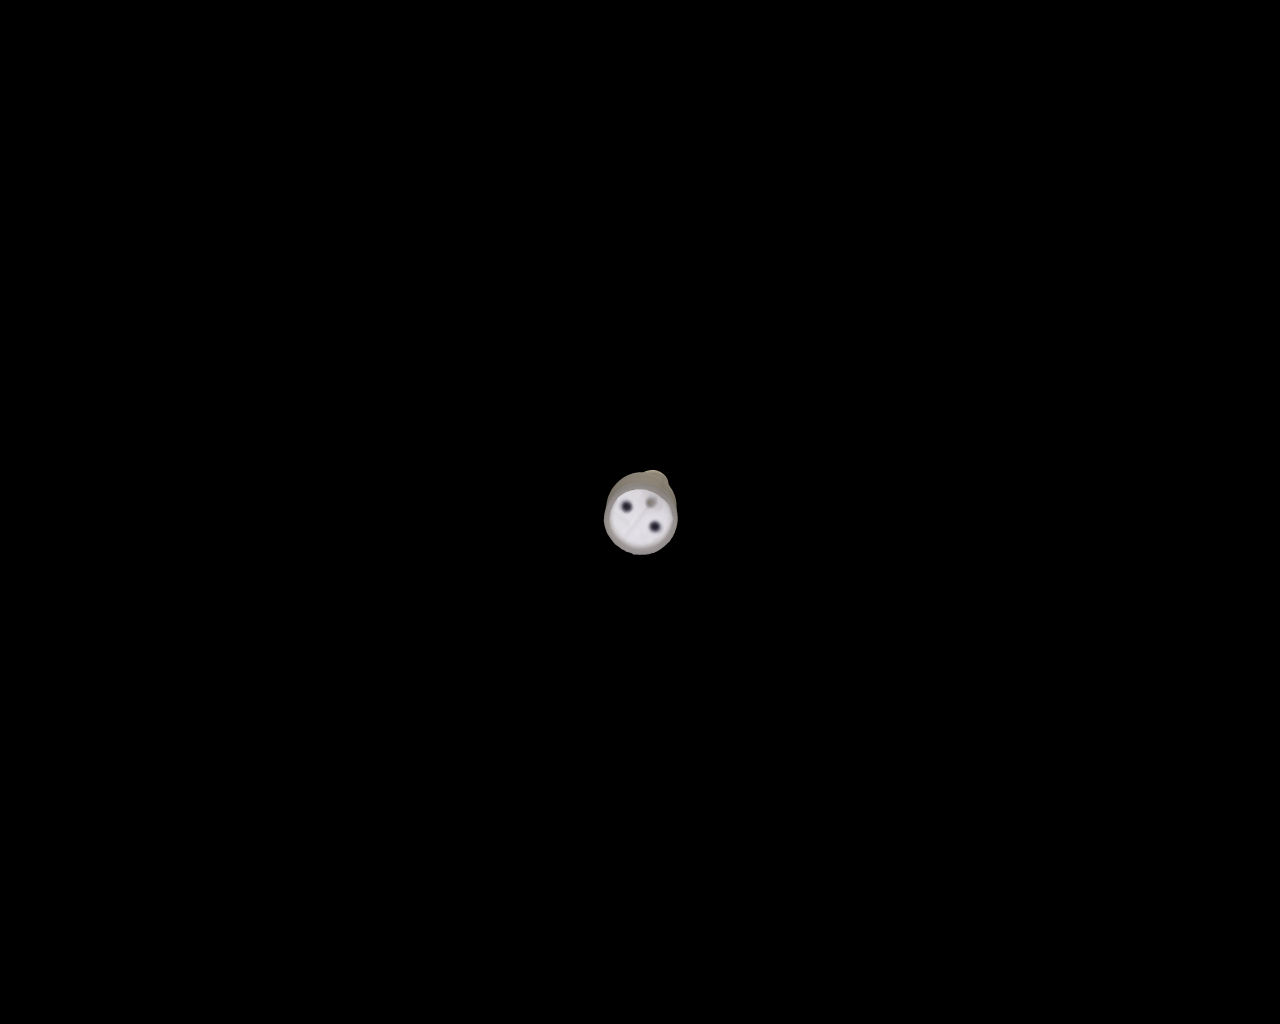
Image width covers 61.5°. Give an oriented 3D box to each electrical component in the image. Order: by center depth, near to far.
[{"bbox_3d":[0.001,-0.003,0.650,0.043,0.043,0.081,0,12,0],"label":"electrical component"}]
